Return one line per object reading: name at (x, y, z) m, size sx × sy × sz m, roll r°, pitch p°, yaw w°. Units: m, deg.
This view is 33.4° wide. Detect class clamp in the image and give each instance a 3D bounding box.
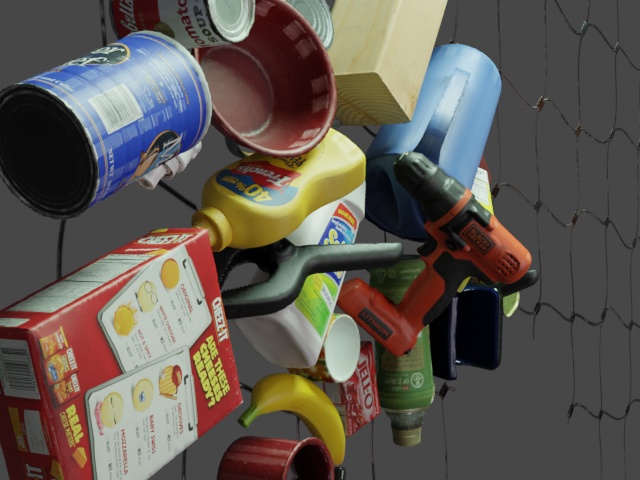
clamp at (0.185, 0.059, 1.359) m, size 0.039 × 0.172 × 0.120 m, roll 21°, pitch 29°, yaw -52°
clamp at (-0.031, 0.017, 0.997) m, size 0.209 × 0.165 × 0.036 m, roll -45°, pitch 160°, yaw -39°

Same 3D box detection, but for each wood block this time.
wood block at (0.070, -0.237, 1.182) m, size 0.090 × 0.090 × 0.206 m, roll 48°, pitch 52°, yaw -47°

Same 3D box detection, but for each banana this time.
banana at (-0.020, 0.179, 1.099) m, size 0.197 × 0.037 × 0.069 m, roll 36°, pitch 81°, yaw -51°

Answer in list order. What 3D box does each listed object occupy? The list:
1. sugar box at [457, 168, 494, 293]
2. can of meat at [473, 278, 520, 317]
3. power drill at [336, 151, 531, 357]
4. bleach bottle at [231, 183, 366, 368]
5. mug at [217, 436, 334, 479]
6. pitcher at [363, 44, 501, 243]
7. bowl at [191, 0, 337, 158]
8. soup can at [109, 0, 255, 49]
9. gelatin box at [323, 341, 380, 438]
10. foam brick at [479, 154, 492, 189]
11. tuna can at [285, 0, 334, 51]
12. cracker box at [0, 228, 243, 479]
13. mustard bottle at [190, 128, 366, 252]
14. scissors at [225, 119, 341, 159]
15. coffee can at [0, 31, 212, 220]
sugar box at (0.169, -0.021, 1.290) m, size 0.176 × 0.048 × 0.093 m, roll -86°, pitch -159°, yaw -63°
can of meat at (0.210, 0.049, 1.414) m, size 0.057 × 0.084 × 0.102 m, roll -40°, pitch 123°, yaw -50°
power drill at (0.103, 0.020, 1.147) m, size 0.184 × 0.188 × 0.057 m, roll 43°, pitch 19°, yaw -6°
bleach bottle at (-0.007, 0.001, 1.090) m, size 0.102 × 0.068 × 0.250 m, roll 57°, pitch 43°, yaw -43°
mug at (-0.043, 0.242, 1.017) m, size 0.093 × 0.082 × 0.117 m, roll -29°, pitch 114°, yaw -54°
pitcher at (0.138, -0.129, 1.248) m, size 0.145 × 0.149 × 0.242 m, roll 54°, pitch 43°, yaw -29°
bowl at (-0.062, -0.145, 0.977) m, size 0.161 × 0.055 × 0.162 m, roll 13°, pitch 69°, yaw -37°
soup can at (-0.113, -0.191, 0.879) m, size 0.068 × 0.102 × 0.068 m, roll -2°, pitch 93°, yaw -58°
gelatin box at (0.035, 0.164, 1.187) m, size 0.073 × 0.030 × 0.089 m, roll -24°, pitch 111°, yaw -55°
foam brick at (0.185, -0.089, 1.402) m, size 0.051 × 0.053 × 0.078 m, roll -63°, pitch 140°, yaw -35°
tuna can at (-0.025, -0.218, 1.060) m, size 0.086 × 0.034 × 0.086 m, roll 26°, pitch 55°, yaw -43°
cracker box at (-0.159, 0.101, 0.840) m, size 0.213 × 0.072 × 0.164 m, roll -34°, pitch 120°, yaw -54°
mustard bottle at (-0.051, -0.042, 0.979) m, size 0.191 × 0.096 × 0.058 m, roll -36°, pitch 143°, yaw -36°
scissors at (-0.036, -0.137, 1.083) m, size 0.201 × 0.016 × 0.096 m, roll -33°, pitch 118°, yaw -53°
coffee can at (-0.162, -0.089, 0.801) m, size 0.140 × 0.103 × 0.103 m, roll -40°, pitch 124°, yaw -50°
